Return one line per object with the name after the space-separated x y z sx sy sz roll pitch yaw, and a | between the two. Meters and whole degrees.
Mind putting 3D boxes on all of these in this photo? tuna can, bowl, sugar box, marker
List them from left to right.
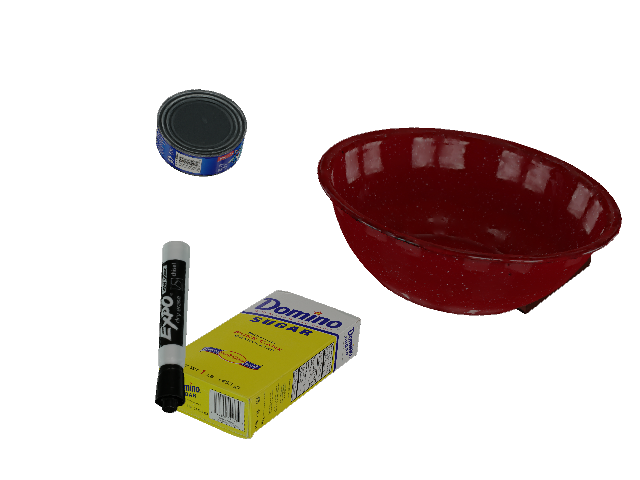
-0.095 0.055 0.692 0.020 0.121 0.020 -2 -34 -1 | marker
-0.115 -0.103 1.026 0.086 0.086 0.034 0 -36 -12 | tuna can
-0.048 0.100 0.915 0.093 0.048 0.175 18 29 26 | sugar box
0.075 -0.006 0.576 0.162 0.055 0.162 6 27 -3 | bowl

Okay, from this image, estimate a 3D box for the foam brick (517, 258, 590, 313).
0.151 0.005 0.764 0.078 0.053 0.051 -32 42 -30 | foam brick
